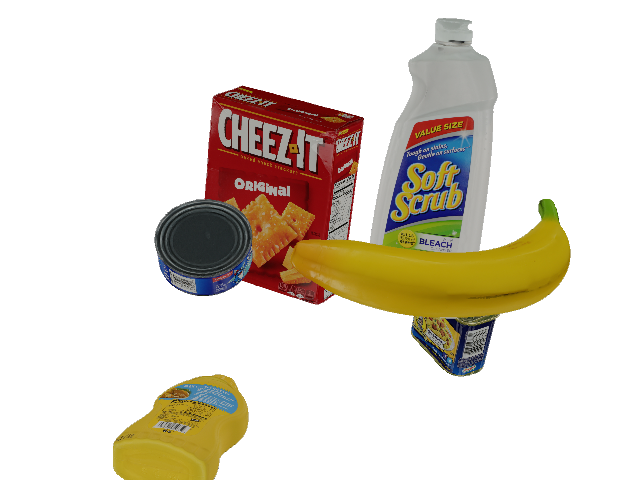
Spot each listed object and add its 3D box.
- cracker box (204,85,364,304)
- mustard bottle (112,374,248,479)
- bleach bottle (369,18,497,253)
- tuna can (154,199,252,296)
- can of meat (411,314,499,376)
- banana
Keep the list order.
[{"bbox_3d":[-0.049,-0.051,1.215,0.164,0.214,0.072,18,26,24],"label":"cracker box"},{"bbox_3d":[-0.125,0.182,1.063,0.096,0.058,0.191,7,19,14],"label":"mustard bottle"},{"bbox_3d":[0.094,-0.063,0.915,0.103,0.251,0.068,8,18,13],"label":"bleach bottle"},{"bbox_3d":[-0.103,0.007,0.947,0.086,0.086,0.034,0,-37,-1],"label":"tuna can"},{"bbox_3d":[0.148,0.090,1.190,0.057,0.084,0.102,-14,40,-27],"label":"can of meat"},{"bbox_3d":[0.079,0.016,0.613,0.197,0.037,0.070,-8,37,-33],"label":"banana"}]
